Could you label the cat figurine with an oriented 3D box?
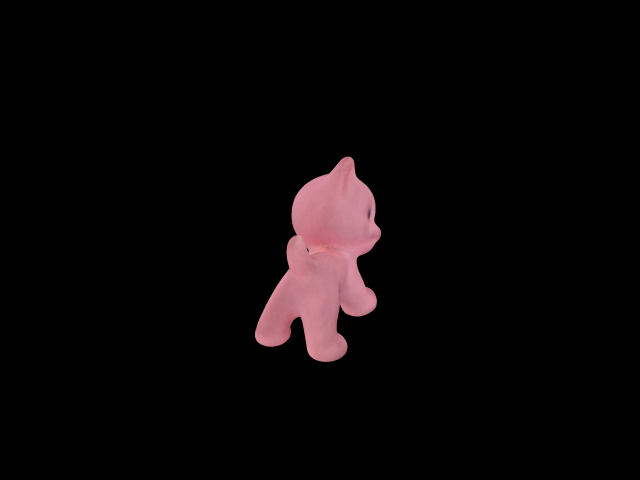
[{"bbox_3d":[0.004,0.001,0.400,0.067,0.118,0.128,8,24,19],"label":"cat figurine"}]
